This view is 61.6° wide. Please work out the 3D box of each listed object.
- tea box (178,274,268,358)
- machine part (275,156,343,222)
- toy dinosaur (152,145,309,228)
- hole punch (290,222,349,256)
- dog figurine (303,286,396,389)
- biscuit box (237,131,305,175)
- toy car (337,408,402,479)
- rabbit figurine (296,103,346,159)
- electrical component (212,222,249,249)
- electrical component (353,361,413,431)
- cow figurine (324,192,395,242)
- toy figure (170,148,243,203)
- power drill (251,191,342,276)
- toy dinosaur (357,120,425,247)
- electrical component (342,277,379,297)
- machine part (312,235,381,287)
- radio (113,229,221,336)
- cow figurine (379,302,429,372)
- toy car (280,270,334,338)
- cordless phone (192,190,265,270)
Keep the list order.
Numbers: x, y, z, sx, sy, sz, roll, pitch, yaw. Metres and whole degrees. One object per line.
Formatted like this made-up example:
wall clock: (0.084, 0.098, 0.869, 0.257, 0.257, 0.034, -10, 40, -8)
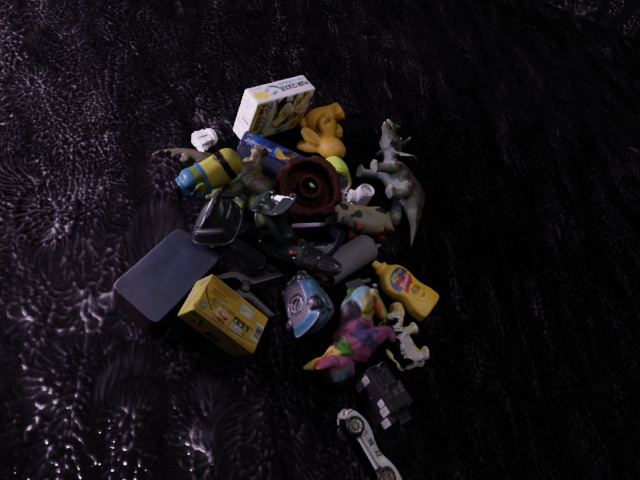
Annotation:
tea box: (-0.204, 0.165, 1.147, 0.169, 0.068, 0.098, 44, 45, -22)
machine part: (-0.030, -0.130, 1.373, 0.179, 0.056, 0.179, 7, 68, -19)
toy dinosaur: (-0.195, -0.154, 1.405, 0.472, 0.105, 0.198, 26, 53, 2)
hole punch: (-0.003, -0.004, 1.367, 0.116, 0.142, 0.092, -13, 96, -58)
dog figurine: (0.056, 0.224, 1.222, 0.219, 0.108, 0.191, -23, 91, -30)
biscuit box: (-0.133, -0.231, 1.513, 0.203, 0.062, 0.059, 23, 48, -7)
toy car: (0.100, 0.441, 1.112, 0.056, 0.073, 0.202, -21, 66, -30)
rabbit figurine: (0.014, -0.310, 1.597, 0.162, 0.121, 0.173, -9, 61, -23)
electrical component: (-0.242, -0.016, 1.318, 0.119, 0.047, 0.075, -31, 72, -39)
electrical component: (0.140, 0.346, 1.172, 0.058, 0.114, 0.134, -20, 66, -29)
cow figurine: (0.099, -0.066, 1.477, 0.195, 0.085, 0.127, 5, 53, -24)
toy figure: (-0.270, -0.155, 1.291, 0.180, 0.089, 0.082, -26, 74, -18)
power drill: (-0.064, -0.014, 1.260, 0.232, 0.207, 0.086, 13, 56, 33)
toy dinosaur: (0.243, -0.156, 1.593, 0.192, 0.131, 0.405, -9, 66, -28)
electrical component: (0.102, 0.132, 1.359, 0.102, 0.045, 0.078, -9, 62, -29)
machine part: (0.067, 0.052, 1.382, 0.243, 0.079, 0.079, -29, 71, -35)
radio: (-0.337, 0.086, 1.186, 0.131, 0.073, 0.229, 35, 48, 5)
cow figurine: (0.189, 0.235, 1.310, 0.098, 0.068, 0.167, -12, 60, -23)
toy car: (-0.023, 0.155, 1.262, 0.103, 0.109, 0.162, 24, 29, -37)
cordless phone: (-0.198, -0.017, 1.265, 0.184, 0.088, 0.147, 33, 32, -20)
